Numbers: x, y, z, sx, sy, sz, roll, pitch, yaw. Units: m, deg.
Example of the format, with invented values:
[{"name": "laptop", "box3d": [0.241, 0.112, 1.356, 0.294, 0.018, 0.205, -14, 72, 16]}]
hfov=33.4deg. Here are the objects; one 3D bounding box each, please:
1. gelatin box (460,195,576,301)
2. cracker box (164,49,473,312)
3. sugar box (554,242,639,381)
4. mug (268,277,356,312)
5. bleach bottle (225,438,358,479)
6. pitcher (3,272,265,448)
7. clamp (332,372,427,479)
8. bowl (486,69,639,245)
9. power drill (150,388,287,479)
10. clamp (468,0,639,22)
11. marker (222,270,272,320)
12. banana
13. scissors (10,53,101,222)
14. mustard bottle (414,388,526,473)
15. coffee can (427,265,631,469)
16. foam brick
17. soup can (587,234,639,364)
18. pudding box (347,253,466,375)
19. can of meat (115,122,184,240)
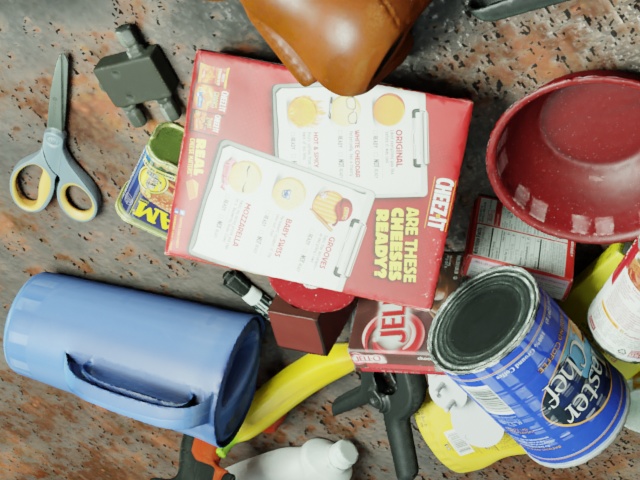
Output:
[{"name": "gelatin box", "box3d": [0.165, 0.006, 0.882, 0.089, 0.073, 0.030, 13, 138, 4]}, {"name": "cracker box", "box3d": [-0.001, -0.049, 0.832, 0.214, 0.072, 0.164, 12, 102, 6]}, {"name": "sugar box", "box3d": [0.235, 0.085, 0.928, 0.093, 0.048, 0.176, 41, 123, 2]}, {"name": "mug", "box3d": [-0.006, 0.001, 0.927, 0.093, 0.081, 0.117, -26, 122, 37]}, {"name": "bleach bottle", "box3d": [-0.054, 0.287, 1.252, 0.102, 0.068, 0.251, 37, 131, -20]}, {"name": "pitcher", "box3d": [-0.187, 0.113, 1.050, 0.243, 0.145, 0.149, 14, 156, 13]}, {"name": "clamp", "box3d": [0.073, 0.165, 1.070, 0.120, 0.039, 0.172, 42, 141, 20]}, {"name": "bowl", "box3d": [0.208, -0.072, 0.801, 0.162, 0.055, 0.162, 9, 136, 9]}, {"name": "power drill", "box3d": [-0.093, 0.242, 1.126, 0.184, 0.187, 0.057, 12, 136, 7]}, {"name": "clamp", "box3d": [0.209, -0.201, 0.682, 0.210, 0.036, 0.165, 9, 135, 6]}, {"name": "marker", "box3d": [-0.050, 0.069, 1.056, 0.121, 0.020, 0.020, 40, 132, -23]}, {"name": "banana", "box3d": [-0.025, 0.155, 1.090, 0.198, 0.069, 0.037, -39, 113, 19]}, {"name": "scissors", "box3d": [-0.223, -0.080, 0.963, 0.096, 0.016, 0.202, 29, 136, -14]}, {"name": "mustard bottle", "box3d": [0.194, 0.169, 1.050, 0.192, 0.058, 0.096, -23, 109, 35]}, {"name": "coffee can", "box3d": [0.168, 0.102, 0.852, 0.103, 0.102, 0.140, -24, 125, 35]}, {"name": "foam brick", "box3d": [-0.005, 0.060, 0.985, 0.053, 0.078, 0.051, 8, 135, 24]}, {"name": "soup can", "box3d": [0.254, 0.041, 0.813, 0.068, 0.068, 0.102, 18, 140, 0]}, {"name": "pudding box", "box3d": [0.079, 0.064, 0.940, 0.090, 0.113, 0.039, 1, 139, 17]}, {"name": "can of meat", "box3d": [-0.117, -0.045, 0.935, 0.102, 0.057, 0.084, 26, 134, -10]}]
